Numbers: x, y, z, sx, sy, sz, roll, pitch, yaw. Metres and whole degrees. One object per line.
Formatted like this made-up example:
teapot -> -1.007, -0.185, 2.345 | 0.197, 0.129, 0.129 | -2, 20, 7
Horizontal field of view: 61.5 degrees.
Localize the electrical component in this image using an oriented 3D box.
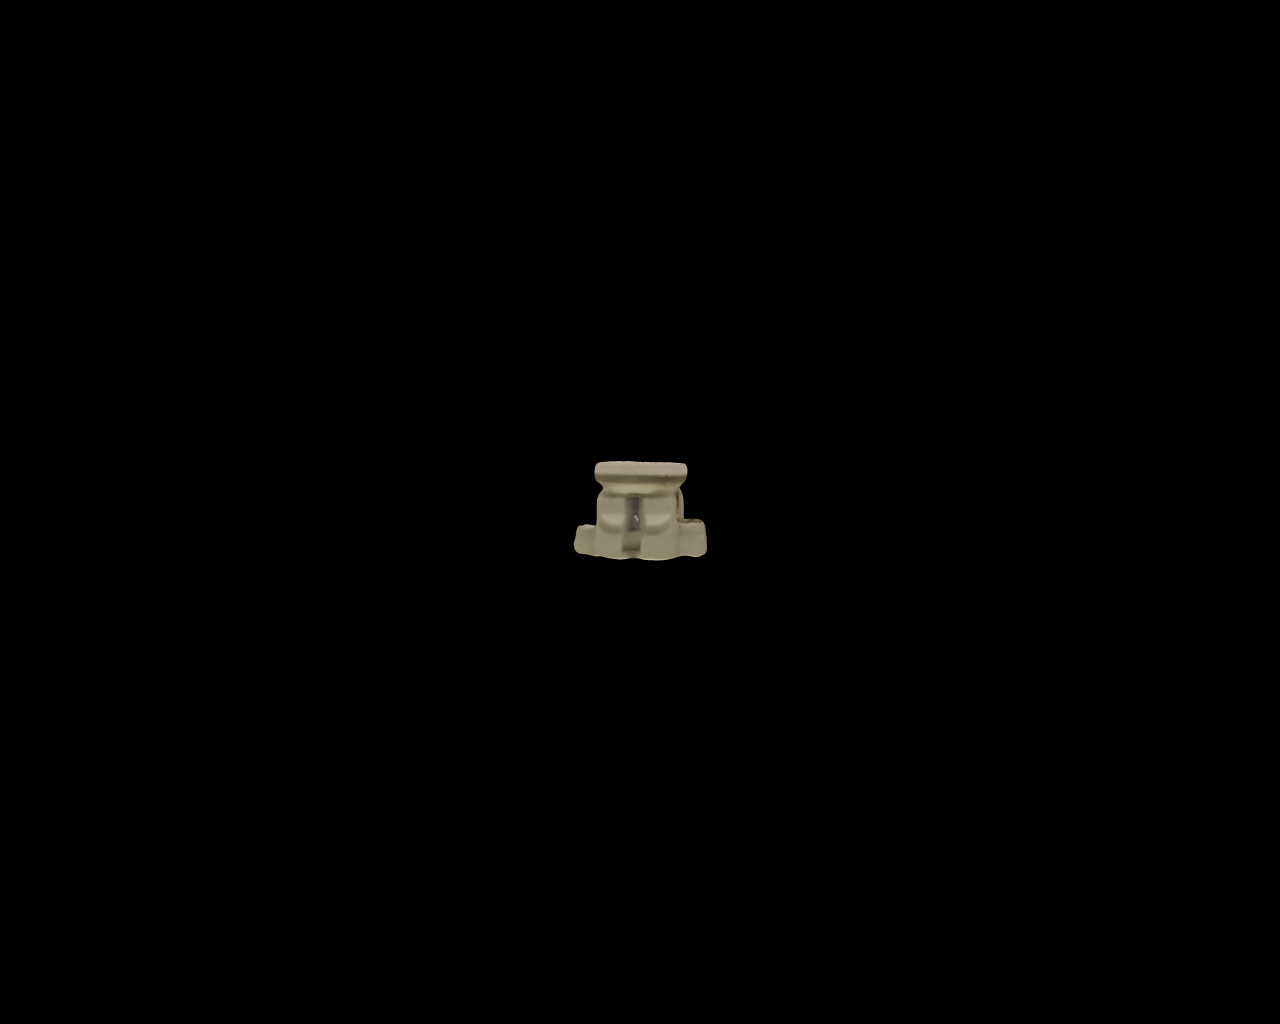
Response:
electrical component -> 0.001, -0.003, 0.650 | 0.078, 0.057, 0.058 | 1, 4, 11
